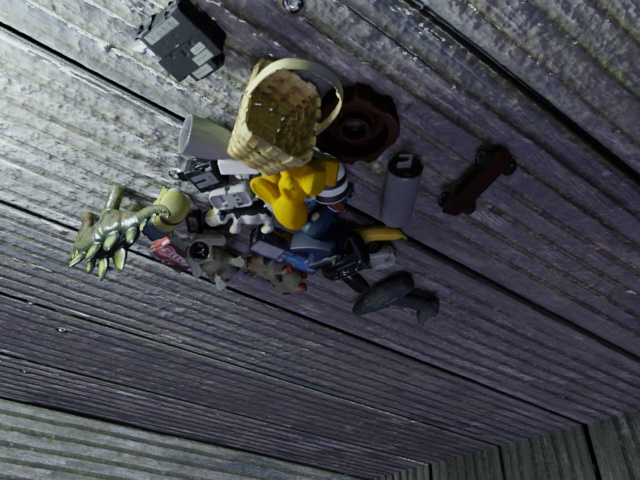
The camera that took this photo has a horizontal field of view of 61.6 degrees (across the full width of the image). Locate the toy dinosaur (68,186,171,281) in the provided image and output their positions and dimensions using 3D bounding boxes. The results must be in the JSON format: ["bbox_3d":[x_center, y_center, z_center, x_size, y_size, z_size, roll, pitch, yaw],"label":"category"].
[{"bbox_3d":[-0.482,-0.018,1.263,0.471,0.198,0.105,-27,137,36],"label":"toy dinosaur"}]

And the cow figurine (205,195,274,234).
[{"bbox_3d":[-0.194,-0.069,1.285,0.167,0.068,0.098,0,138,-3],"label":"cow figurine"}]

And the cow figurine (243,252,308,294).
[{"bbox_3d":[-0.126,0.084,1.479,0.127,0.085,0.194,-19,140,16],"label":"cow figurine"}]

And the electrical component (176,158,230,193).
[{"bbox_3d":[-0.270,-0.146,1.203,0.119,0.048,0.074,-13,140,16],"label":"electrical component"}]

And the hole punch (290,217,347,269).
[{"bbox_3d":[-0.003,-0.004,1.316,0.116,0.142,0.092,-19,129,36],"label":"hole punch"}]

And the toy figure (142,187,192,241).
[{"bbox_3d":[-0.372,-0.052,1.300,0.082,0.089,0.180,23,137,-33],"label":"toy figure"}]

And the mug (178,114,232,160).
[{"bbox_3d":[-0.232,-0.199,1.109,0.107,0.081,0.109,14,162,-26],"label":"mug"}]

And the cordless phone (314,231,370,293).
[{"bbox_3d":[0.088,0.073,1.378,0.147,0.089,0.184,-26,125,36],"label":"cordless phone"}]

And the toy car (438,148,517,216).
[{"bbox_3d":[0.343,-0.127,1.190,0.089,0.053,0.202,9,140,-26],"label":"toy car"}]

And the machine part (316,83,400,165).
[{"bbox_3d":[0.068,-0.228,1.068,0.179,0.056,0.179,3,144,2],"label":"machine part"}]

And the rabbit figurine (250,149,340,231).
[{"bbox_3d":[-0.058,-0.100,1.096,0.162,0.122,0.173,18,123,8],"label":"rabbit figurine"}]

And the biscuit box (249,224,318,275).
[{"bbox_3d":[-0.083,0.024,1.409,0.202,0.063,0.059,23,138,-26],"label":"biscuit box"}]

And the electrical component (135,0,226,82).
[{"bbox_3d":[-0.232,-0.340,0.931,0.115,0.058,0.134,-19,139,29],"label":"electrical component"}]

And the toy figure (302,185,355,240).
[{"bbox_3d":[0.019,-0.071,1.251,0.058,0.064,0.154,39,96,0],"label":"toy figure"}]

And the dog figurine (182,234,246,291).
[{"bbox_3d":[-0.284,0.045,1.404,0.172,0.121,0.191,51,170,-11],"label":"dog figurine"}]

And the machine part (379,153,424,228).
[{"bbox_3d":[0.181,-0.107,1.207,0.079,0.079,0.243,2,142,0],"label":"machine part"}]

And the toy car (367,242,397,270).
[{"bbox_3d":[0.106,0.057,1.447,0.202,0.056,0.073,-15,140,21],"label":"toy car"}]

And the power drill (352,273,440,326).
[{"bbox_3d":[0.236,0.189,1.610,0.207,0.086,0.232,25,135,-17],"label":"power drill"}]

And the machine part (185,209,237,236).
[{"bbox_3d":[-0.272,-0.041,1.355,0.139,0.039,0.084,2,135,3],"label":"machine part"}]

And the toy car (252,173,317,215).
[{"bbox_3d":[-0.079,-0.098,1.212,0.109,0.103,0.161,-22,135,30],"label":"toy car"}]
